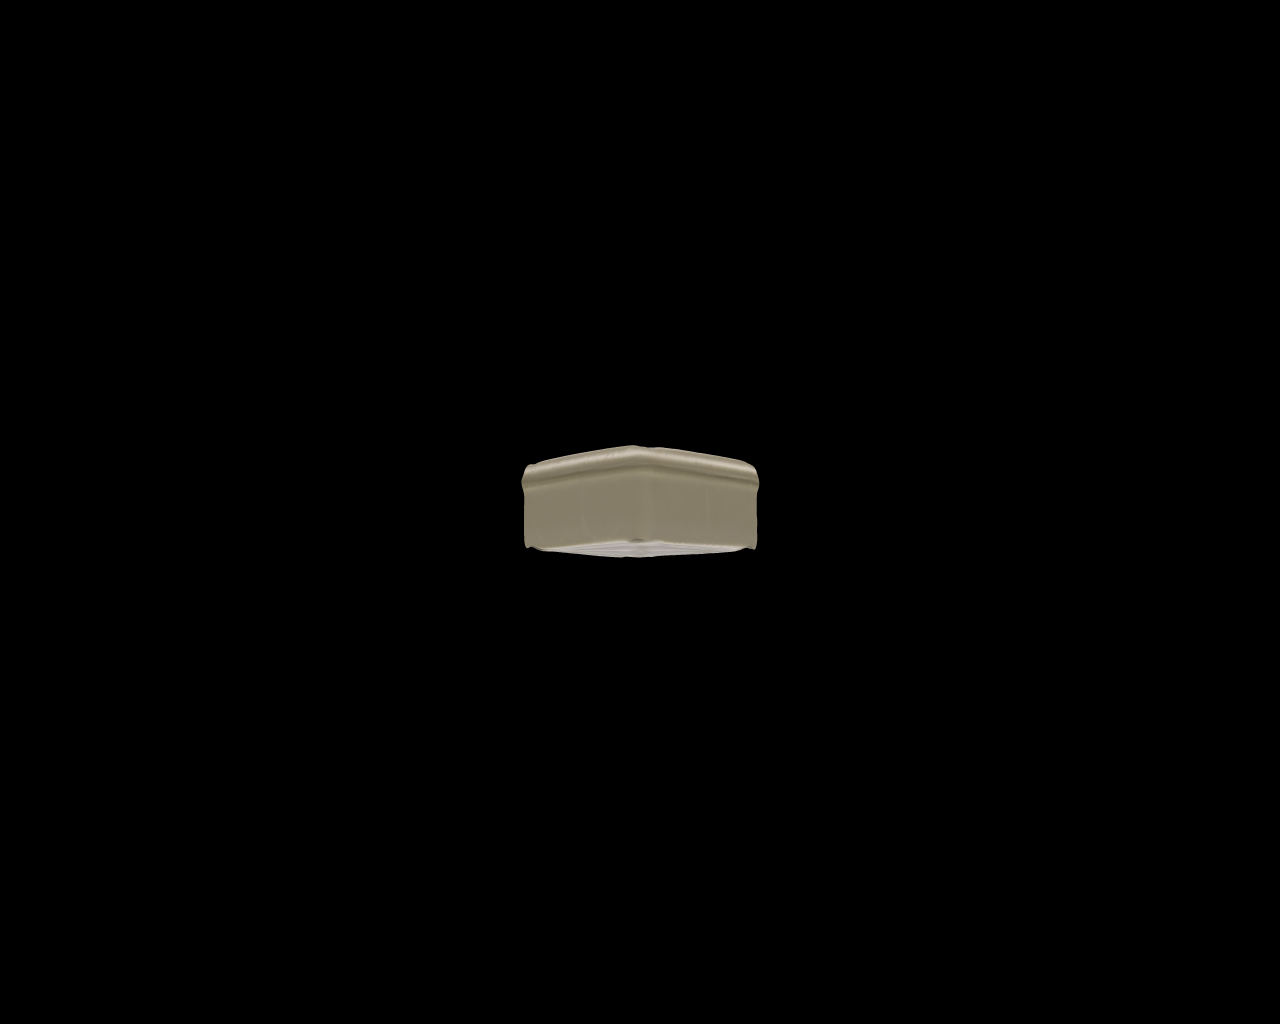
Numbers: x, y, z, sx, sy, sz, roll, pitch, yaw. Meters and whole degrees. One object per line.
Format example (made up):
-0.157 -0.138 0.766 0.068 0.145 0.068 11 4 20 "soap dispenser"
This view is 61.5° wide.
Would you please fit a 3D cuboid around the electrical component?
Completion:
0.001 -0.003 0.650 0.108 0.056 0.109 -6 -9 43 "electrical component"
